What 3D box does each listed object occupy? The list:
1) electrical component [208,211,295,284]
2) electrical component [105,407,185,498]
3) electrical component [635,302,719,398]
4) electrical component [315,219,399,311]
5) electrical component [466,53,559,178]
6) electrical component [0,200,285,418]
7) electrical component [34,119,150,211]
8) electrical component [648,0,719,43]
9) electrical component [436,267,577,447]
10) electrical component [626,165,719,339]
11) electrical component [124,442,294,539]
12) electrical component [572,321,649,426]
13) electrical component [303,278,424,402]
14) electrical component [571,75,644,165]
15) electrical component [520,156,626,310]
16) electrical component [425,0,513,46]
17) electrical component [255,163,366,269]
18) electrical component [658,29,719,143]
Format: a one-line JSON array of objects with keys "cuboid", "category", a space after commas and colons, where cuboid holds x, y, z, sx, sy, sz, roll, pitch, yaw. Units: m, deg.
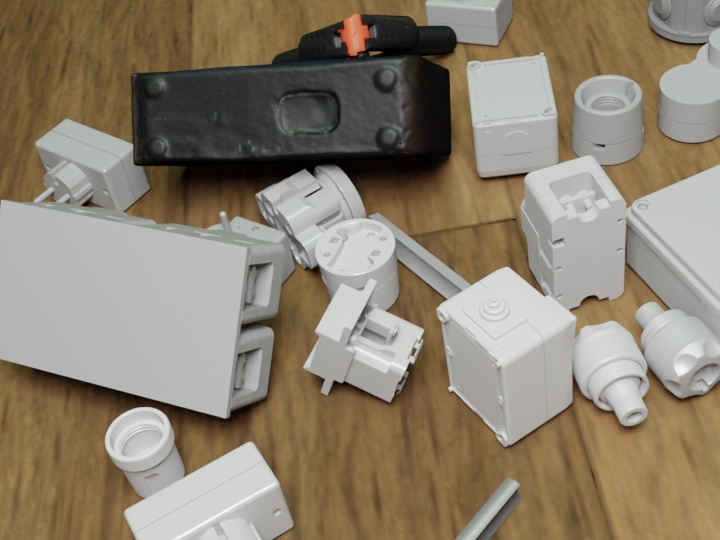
[{"cuboid": [-0.093, -0.007, 0.752, 0.047, 0.075, 0.083, 19, 52, 28], "category": "electrical component"}, {"cuboid": [-0.131, 0.114, 0.661, 0.040, 0.046, 0.040, -6, 45, 6], "category": "electrical component"}, {"cuboid": [0.194, 0.045, 0.662, 0.043, 0.043, 0.062, -22, 44, -10], "category": "electrical component"}, {"cuboid": [0.000, 0.000, 0.746, 0.055, 0.047, 0.055, -6, 45, 6], "category": "electrical component"}, {"cuboid": [0.117, -0.121, 0.831, 0.062, 0.061, 0.096, -6, 45, 7], "category": "electrical component"}, {"cuboid": [-0.147, 0.020, 0.707, 0.186, 0.105, 0.060, 11, 8, 22], "category": "electrical component"}, {"cuboid": [-0.229, -0.073, 0.867, 0.083, 0.047, 0.075, 22, 53, 29], "category": "electrical component"}, {"cuboid": [0.287, -0.232, 0.913, 0.080, 0.051, 0.080, -6, 45, 6], "category": "electrical component"}, {"cuboid": [0.091, 0.046, 0.646, 0.061, 0.096, 0.062, -30, 47, -18], "category": "electrical component"}, {"cuboid": [0.246, -0.013, 0.699, 0.109, 0.056, 0.108, -23, 45, -10], "category": "electrical component"}, {"cuboid": [-0.077, 0.154, 0.609, 0.083, 0.047, 0.075, -27, 46, -15], "category": "electrical component"}, {"cuboid": [0.154, 0.065, 0.651, 0.043, 0.043, 0.062, -15, 46, -3], "category": "electrical component"}, {"cuboid": [0.004, 0.049, 0.682, 0.064, 0.081, 0.042, 26, 53, 5], "category": "electrical component"}, {"cuboid": [0.189, -0.115, 0.820, 0.055, 0.047, 0.055, -6, 45, 6], "category": "electrical component"}, {"cuboid": [0.140, -0.025, 0.710, 0.050, 0.089, 0.055, -17, 45, -5], "category": "electrical component"}, {"cuboid": [0.095, -0.244, 0.948, 0.066, 0.076, 0.047, 11, 49, 22], "category": "electrical component"}, {"cuboid": [-0.033, -0.042, 0.788, 0.057, 0.058, 0.078, -31, 47, -15], "category": "electrical component"}, {"cuboid": [0.286, -0.162, 0.827, 0.138, 0.073, 0.052, -34, 48, -21], "category": "electrical component"}]
